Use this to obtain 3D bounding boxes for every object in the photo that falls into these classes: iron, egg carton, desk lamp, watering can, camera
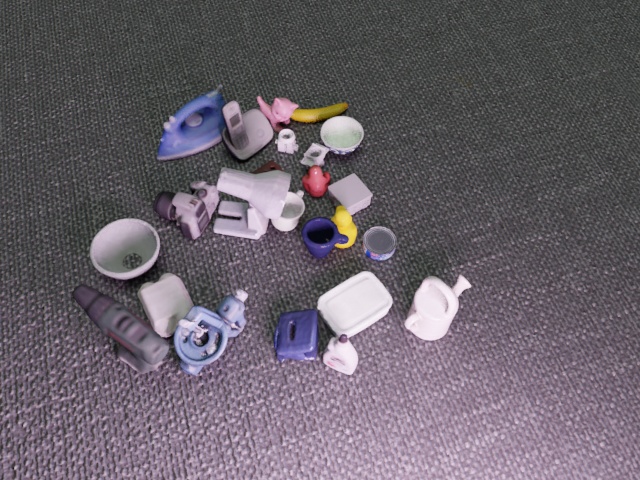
[{"bbox_3d":[-0.358,-0.331,1.601,0.259,0.141,0.118,-37,66,-21],"label":"iron"},{"bbox_3d":[-0.356,0.152,1.345,0.107,0.069,0.150,-27,63,-17],"label":"egg carton"},{"bbox_3d":[-0.170,-0.095,1.417,0.203,0.213,0.118,7,58,3],"label":"desk lamp"},{"bbox_3d":[0.264,0.139,1.295,0.100,0.194,0.173,28,62,16],"label":"watering can"},{"bbox_3d":[-0.350,-0.096,1.480,0.136,0.101,0.143,19,60,11],"label":"camera"}]

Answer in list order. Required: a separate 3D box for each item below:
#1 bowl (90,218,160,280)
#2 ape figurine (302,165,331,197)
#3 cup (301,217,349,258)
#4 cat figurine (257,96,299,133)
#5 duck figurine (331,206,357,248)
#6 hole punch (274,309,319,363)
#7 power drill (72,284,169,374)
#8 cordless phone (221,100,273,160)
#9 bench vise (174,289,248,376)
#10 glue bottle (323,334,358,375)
[{"bbox_3d":[-0.472,0.033,1.412,0.167,0.075,0.167,1,58,-1],"label":"bowl"},{"bbox_3d":[-0.010,-0.167,1.537,0.078,0.092,0.076,4,58,1],"label":"ape figurine"},{"bbox_3d":[0.013,0.005,1.430,0.117,0.095,0.092,10,59,5],"label":"cup"},{"bbox_3d":[-0.127,-0.377,1.649,0.127,0.118,0.067,25,61,14],"label":"cat figurine"},{"bbox_3d":[0.057,-0.039,1.463,0.077,0.086,0.104,-4,58,-4],"label":"duck figurine"},{"bbox_3d":[-0.054,0.216,1.300,0.101,0.091,0.108,3,58,1],"label":"hole punch"},{"bbox_3d":[-0.416,0.203,1.230,0.229,0.208,0.076,29,62,16],"label":"power drill"},{"bbox_3d":[-0.205,-0.324,1.574,0.094,0.185,0.148,35,64,19],"label":"cordless phone"},{"bbox_3d":[-0.247,0.173,1.246,0.121,0.220,0.207,16,59,9],"label":"bench vise"},{"bbox_3d":[0.046,0.239,1.240,0.078,0.173,0.037,18,60,10],"label":"glue bottle"}]
